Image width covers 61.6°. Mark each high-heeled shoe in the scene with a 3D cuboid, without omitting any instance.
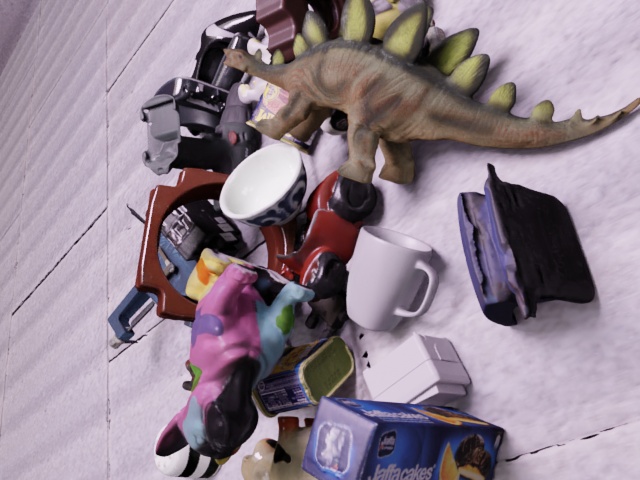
[{"bbox_3d":[-0.186,-0.302,0.991,0.249,0.086,0.145,-28,60,43],"label":"high-heeled shoe"}]

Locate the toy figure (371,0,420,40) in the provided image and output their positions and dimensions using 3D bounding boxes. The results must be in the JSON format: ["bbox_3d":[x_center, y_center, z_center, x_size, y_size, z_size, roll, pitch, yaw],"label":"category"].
[{"bbox_3d":[0.064,-0.343,0.697,0.180,0.082,0.089,55,150,1],"label":"toy figure"}]

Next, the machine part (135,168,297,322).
[{"bbox_3d":[-0.141,0.015,0.738,0.087,0.201,0.201,150,127,-64],"label":"machine part"}]

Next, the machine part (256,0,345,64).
[{"bbox_3d":[-0.009,-0.312,0.742,0.056,0.179,0.179,-5,73,43],"label":"machine part"}]

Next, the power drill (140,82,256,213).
[{"bbox_3d":[-0.179,-0.161,0.841,0.086,0.207,0.232,-5,84,26],"label":"power drill"}]

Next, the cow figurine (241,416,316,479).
[{"bbox_3d":[-0.018,0.270,0.620,0.195,0.085,0.127,-16,60,42],"label":"cow figurine"}]

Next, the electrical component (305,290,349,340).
[{"bbox_3d":[0.015,0.082,0.688,0.063,0.021,0.094,38,104,46],"label":"electrical component"}]

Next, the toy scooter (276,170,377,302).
[{"bbox_3d":[-0.001,-0.002,0.684,0.135,0.075,0.184,-25,41,55],"label":"toy scooter"}]

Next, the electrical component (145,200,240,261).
[{"bbox_3d":[-0.192,-0.017,0.854,0.134,0.115,0.058,45,107,13],"label":"electrical component"}]

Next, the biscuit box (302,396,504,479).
[{"bbox_3d":[0.079,0.175,0.455,0.063,0.202,0.059,12,84,47],"label":"biscuit box"}]

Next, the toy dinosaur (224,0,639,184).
[{"bbox_3d":[0.077,-0.162,0.598,0.472,0.105,0.198,26,114,23],"label":"toy dinosaur"}]

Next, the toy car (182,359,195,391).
[{"bbox_3d":[-0.169,0.191,0.796,0.202,0.053,0.089,-6,75,63],"label":"toy car"}]

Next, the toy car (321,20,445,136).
[{"bbox_3d":[0.075,-0.206,0.697,0.202,0.056,0.073,-26,65,35],"label":"toy car"}]

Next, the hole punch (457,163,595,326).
[{"bbox_3d":[0.167,0.015,0.488,0.092,0.115,0.142,-30,56,46],"label":"hole punch"}]

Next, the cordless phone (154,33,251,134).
[{"bbox_3d":[-0.189,-0.279,0.931,0.089,0.146,0.184,41,111,38],"label":"cordless phone"}]

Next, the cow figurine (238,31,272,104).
[{"bbox_3d":[-0.066,-0.295,0.868,0.098,0.068,0.167,12,89,42],"label":"cow figurine"}]

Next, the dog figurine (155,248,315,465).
[{"bbox_3d":[-0.109,0.130,0.596,0.192,0.108,0.219,15,82,58],"label":"dog figurine"}]

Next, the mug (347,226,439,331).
[{"bbox_3d":[0.080,0.051,0.597,0.110,0.081,0.107,30,110,39],"label":"mug"}]

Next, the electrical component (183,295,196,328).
[{"bbox_3d":[-0.168,0.113,0.801,0.075,0.119,0.047,7,82,45],"label":"electrical component"}]

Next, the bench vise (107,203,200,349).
[{"bbox_3d":[-0.285,0.077,0.922,0.240,0.128,0.224,-48,64,1],"label":"bench vise"}]
